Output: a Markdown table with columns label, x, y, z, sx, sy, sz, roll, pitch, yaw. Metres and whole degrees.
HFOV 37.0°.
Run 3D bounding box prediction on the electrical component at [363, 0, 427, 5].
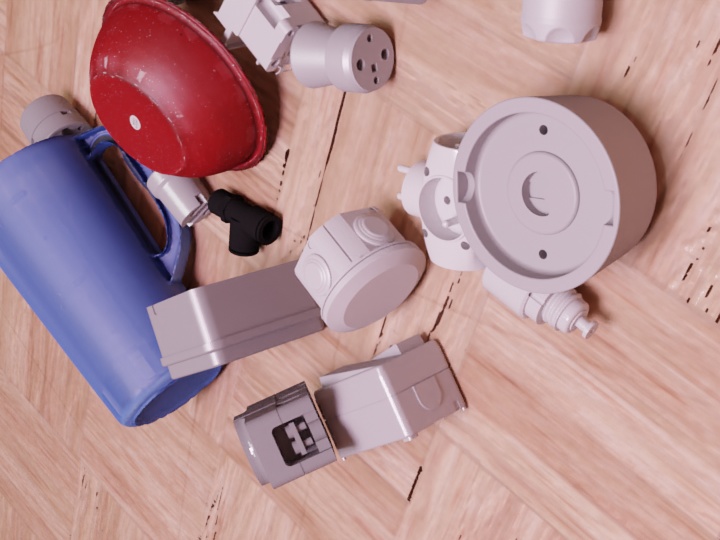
| label | x | y | z | sx | sy | sz | roll | pitch | yaw |
| --- | --- | --- | --- | --- | --- | --- | --- | --- | --- |
| electrical component | 0.018 | -0.198 | 0.612 | 0.099 | 0.100 | 0.048 | -47 | 58 | 45 |

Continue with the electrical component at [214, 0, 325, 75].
| label | x | y | z | sx | sy | sz | roll | pitch | yaw |
| --- | --- | --- | --- | --- | --- | --- | --- | --- | --- |
| electrical component | -0.060 | -0.175 | 0.745 | 0.063 | 0.042 | 0.081 | 52 | 137 | 13 |

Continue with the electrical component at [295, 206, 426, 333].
| label | x | y | z | sx | sy | sz | roll | pitch | yaw |
| --- | --- | --- | --- | --- | --- | --- | --- | --- | --- |
| electrical component | 0.000 | 0.000 | 0.725 | 0.051 | 0.080 | 0.080 | 52 | 136 | 26 |

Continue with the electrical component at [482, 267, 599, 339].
| label | x | y | z | sx | sy | sz | roll | pitch | yaw |
| --- | --- | --- | --- | --- | --- | --- | --- | --- | --- |
| electrical component | 0.109 | 0.013 | 0.644 | 0.078 | 0.040 | 0.040 | 41 | 131 | 28 |

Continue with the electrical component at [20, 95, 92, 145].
| label | x | y | z | sx | sy | sz | roll | pitch | yaw |
| --- | --- | --- | --- | --- | --- | --- | --- | --- | --- |
| electrical component | -0.277 | -0.127 | 0.982 | 0.047 | 0.055 | 0.055 | 49 | 135 | 26 |

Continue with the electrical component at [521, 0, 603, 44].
| label | x | y | z | sx | sy | sz | roll | pitch | yaw |
| --- | --- | --- | --- | --- | --- | --- | --- | --- | --- |
| electrical component | 0.109 | -0.154 | 0.575 | 0.043 | 0.043 | 0.062 | 21 | 118 | 40 |

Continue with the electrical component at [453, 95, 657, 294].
| label | x | y | z | sx | sy | sz | roll | pitch | yaw |
| --- | --- | --- | --- | --- | --- | --- | --- | --- | --- |
| electrical component | 0.113 | -0.046 | 0.600 | 0.108 | 0.060 | 0.108 | 17 | 115 | 40 |

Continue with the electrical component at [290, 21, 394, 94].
| label | x | y | z | sx | sy | sz | roll | pitch | yaw |
| --- | --- | --- | --- | --- | --- | --- | --- | --- | --- |
| electrical component | -0.012 | -0.140 | 0.705 | 0.055 | 0.045 | 0.045 | 14 | 116 | 41 |

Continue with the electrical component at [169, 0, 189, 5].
| label | x | y | z | sx | sy | sz | roll | pitch | yaw |
| --- | --- | --- | --- | --- | --- | --- | --- | --- | --- |
| electrical component | -0.149 | -0.235 | 0.798 | 0.061 | 0.062 | 0.096 | -7 | 100 | 47 |

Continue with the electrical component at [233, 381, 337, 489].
| label | x | y | z | sx | sy | sz | roll | pitch | yaw |
| --- | --- | --- | --- | --- | --- | --- | --- | --- | --- |
| electrical component | -0.054 | 0.116 | 0.760 | 0.089 | 0.056 | 0.050 | -170 | 56 | -85 |

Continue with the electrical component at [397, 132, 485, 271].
| label | x | y | z | sx | sy | sz | roll | pitch | yaw |
| --- | --- | --- | --- | --- | --- | --- | --- | --- | --- |
| electrical component | 0.053 | -0.047 | 0.676 | 0.079 | 0.044 | 0.077 | 20 | 120 | 40 |

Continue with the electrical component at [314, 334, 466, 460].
| label | x | y | z | sx | sy | sz | roll | pitch | yaw |
| --- | --- | --- | --- | --- | --- | --- | --- | --- | --- |
| electrical component | 0.014 | 0.090 | 0.758 | 0.096 | 0.062 | 0.061 | -28 | 85 | 48 |

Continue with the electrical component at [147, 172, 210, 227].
| label | x | y | z | sx | sy | sz | roll | pitch | yaw |
| --- | --- | --- | --- | --- | --- | --- | --- | --- | --- |
| electrical component | -0.146 | -0.063 | 0.881 | 0.046 | 0.040 | 0.040 | 52 | 136 | 11 |

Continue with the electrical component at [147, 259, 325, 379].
| label | x | y | z | sx | sy | sz | roll | pitch | yaw |
| --- | --- | --- | --- | --- | --- | --- | --- | --- | --- |
| electrical component | -0.092 | 0.036 | 0.809 | 0.078 | 0.113 | 0.057 | -19 | 88 | 48 |
